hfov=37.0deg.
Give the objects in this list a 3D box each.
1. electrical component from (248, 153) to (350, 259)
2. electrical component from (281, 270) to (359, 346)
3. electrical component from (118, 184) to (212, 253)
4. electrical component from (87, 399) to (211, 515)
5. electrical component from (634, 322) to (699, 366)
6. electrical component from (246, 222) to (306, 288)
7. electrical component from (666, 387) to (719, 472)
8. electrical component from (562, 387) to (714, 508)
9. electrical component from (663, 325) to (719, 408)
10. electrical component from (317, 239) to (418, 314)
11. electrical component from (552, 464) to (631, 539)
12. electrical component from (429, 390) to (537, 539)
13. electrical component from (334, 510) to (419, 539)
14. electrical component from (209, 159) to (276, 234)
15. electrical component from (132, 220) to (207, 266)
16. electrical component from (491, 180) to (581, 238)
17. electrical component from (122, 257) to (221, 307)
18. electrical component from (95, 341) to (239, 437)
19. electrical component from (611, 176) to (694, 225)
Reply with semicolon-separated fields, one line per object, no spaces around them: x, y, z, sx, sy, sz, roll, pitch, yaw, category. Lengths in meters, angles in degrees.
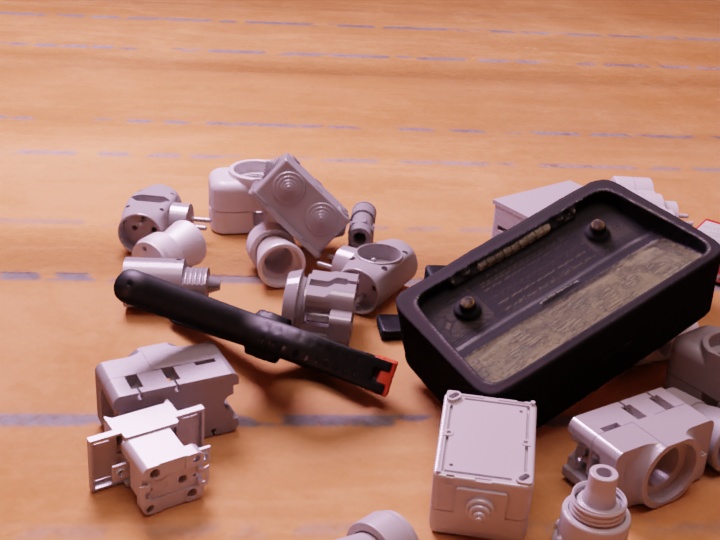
-0.055;-0.063;1.012;0.100;0.048;0.099;44;5;-9;electrical component
-0.033;0.030;0.888;0.057;0.058;0.078;8;26;2;electrical component
-0.185;-0.048;1.042;0.079;0.043;0.077;6;26;3;electrical component
-0.134;0.123;0.705;0.081;0.042;0.064;-14;33;-30;electrical component
0.232;0.038;0.888;0.077;0.079;0.043;-8;-10;-21;electrical component
-0.078;-0.015;0.988;0.045;0.045;0.055;-5;27;-17;electrical component
0.243;0.112;0.777;0.044;0.044;0.065;-15;27;-33;electrical component
0.192;0.124;0.733;0.089;0.050;0.056;-13;30;-29;electrical component
0.283;0.084;0.816;0.054;0.059;0.095;-16;32;-34;electrical component
0.000;0.000;0.967;0.079;0.044;0.077;16;29;24;electrical component
0.146;0.150;0.662;0.048;0.062;0.048;3;26;-1;electrical component
0.079;0.133;0.696;0.062;0.061;0.096;6;34;7;electrical component
0.003;0.169;0.625;0.055;0.045;0.045;-20;35;-40;electrical component
-0.105;-0.075;1.089;0.095;0.059;0.053;-3;27;-12;electrical component
-0.174;-0.016;0.978;0.045;0.045;0.055;18;30;27;electrical component
0.223;-0.017;1.011;0.105;0.060;0.186;-15;32;-33;electrical component
-0.161;0.012;0.925;0.081;0.043;0.043;2;26;-3;electrical component
-0.138;0.088;0.765;0.089;0.050;0.056;-10;30;-25;electrical component
0.304;-0.053;1.104;0.074;0.052;0.138;3;26;-2;electrical component
